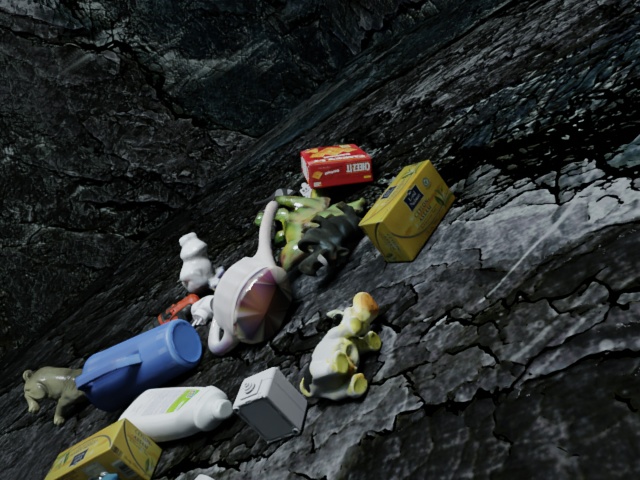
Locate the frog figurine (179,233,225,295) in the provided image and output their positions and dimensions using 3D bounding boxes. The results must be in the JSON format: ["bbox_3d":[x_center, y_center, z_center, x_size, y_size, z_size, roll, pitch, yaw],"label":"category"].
[{"bbox_3d":[-0.344,0.068,1.413,0.121,0.158,0.140,-30,21,29],"label":"frog figurine"}]

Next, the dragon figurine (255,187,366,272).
[{"bbox_3d":[0.004,-0.063,1.244,0.243,0.120,0.418,3,37,36],"label":"dragon figurine"}]

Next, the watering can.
[{"bbox_3d":[-0.132,0.075,1.049,0.224,0.103,0.350,6,70,60],"label":"watering can"}]
